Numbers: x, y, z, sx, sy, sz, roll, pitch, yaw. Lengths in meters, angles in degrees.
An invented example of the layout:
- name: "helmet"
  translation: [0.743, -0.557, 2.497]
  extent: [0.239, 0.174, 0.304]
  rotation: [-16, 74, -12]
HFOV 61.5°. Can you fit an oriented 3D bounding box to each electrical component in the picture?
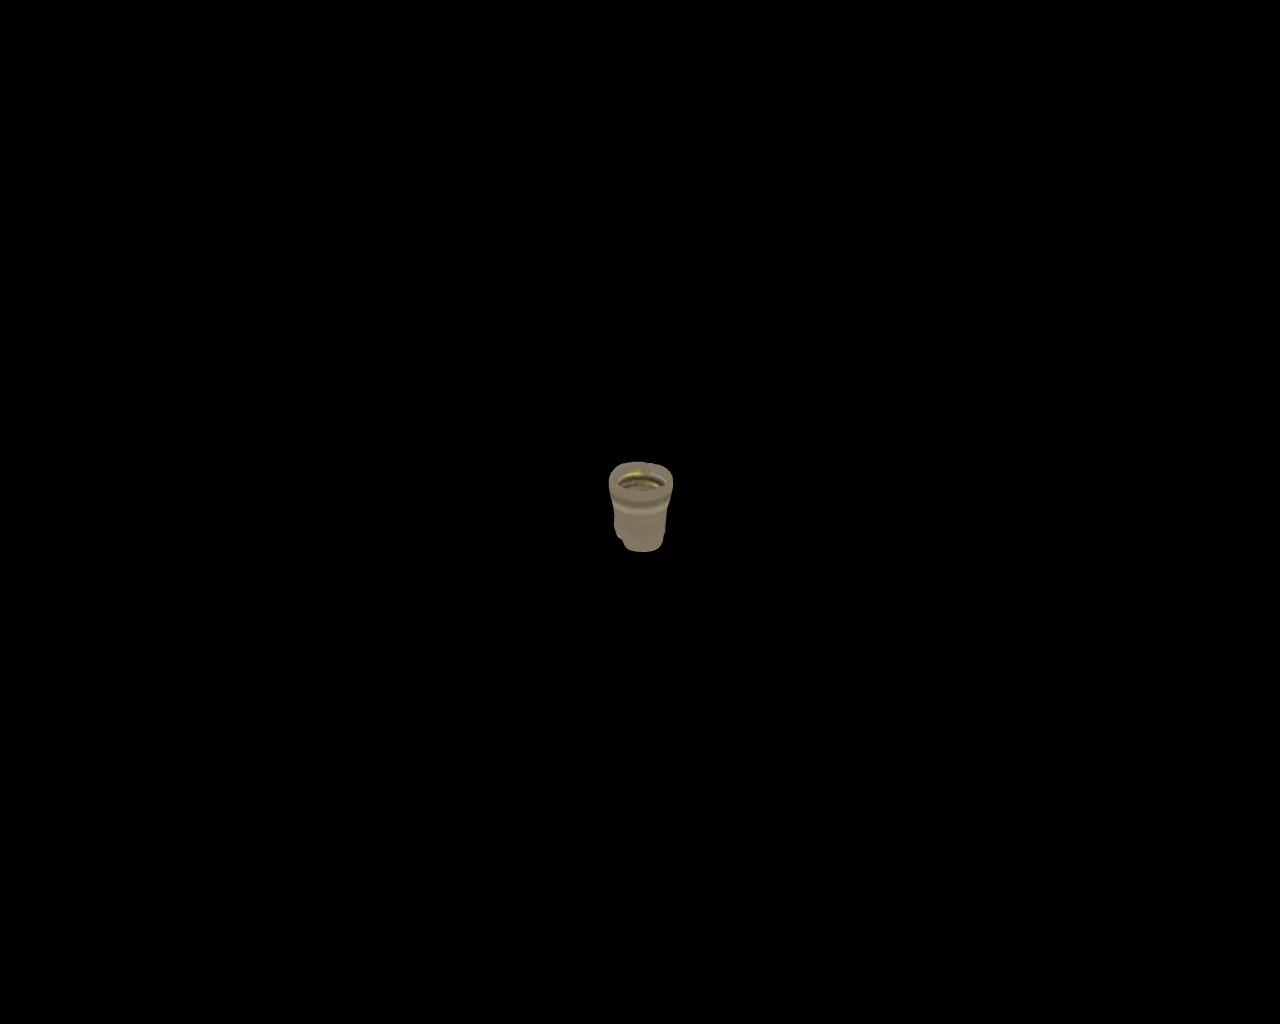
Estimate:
- name: "electrical component"
  translation: [0.001, -0.003, 0.650]
  extent: [0.040, 0.046, 0.040]
  rotation: [0, 29, 0]
